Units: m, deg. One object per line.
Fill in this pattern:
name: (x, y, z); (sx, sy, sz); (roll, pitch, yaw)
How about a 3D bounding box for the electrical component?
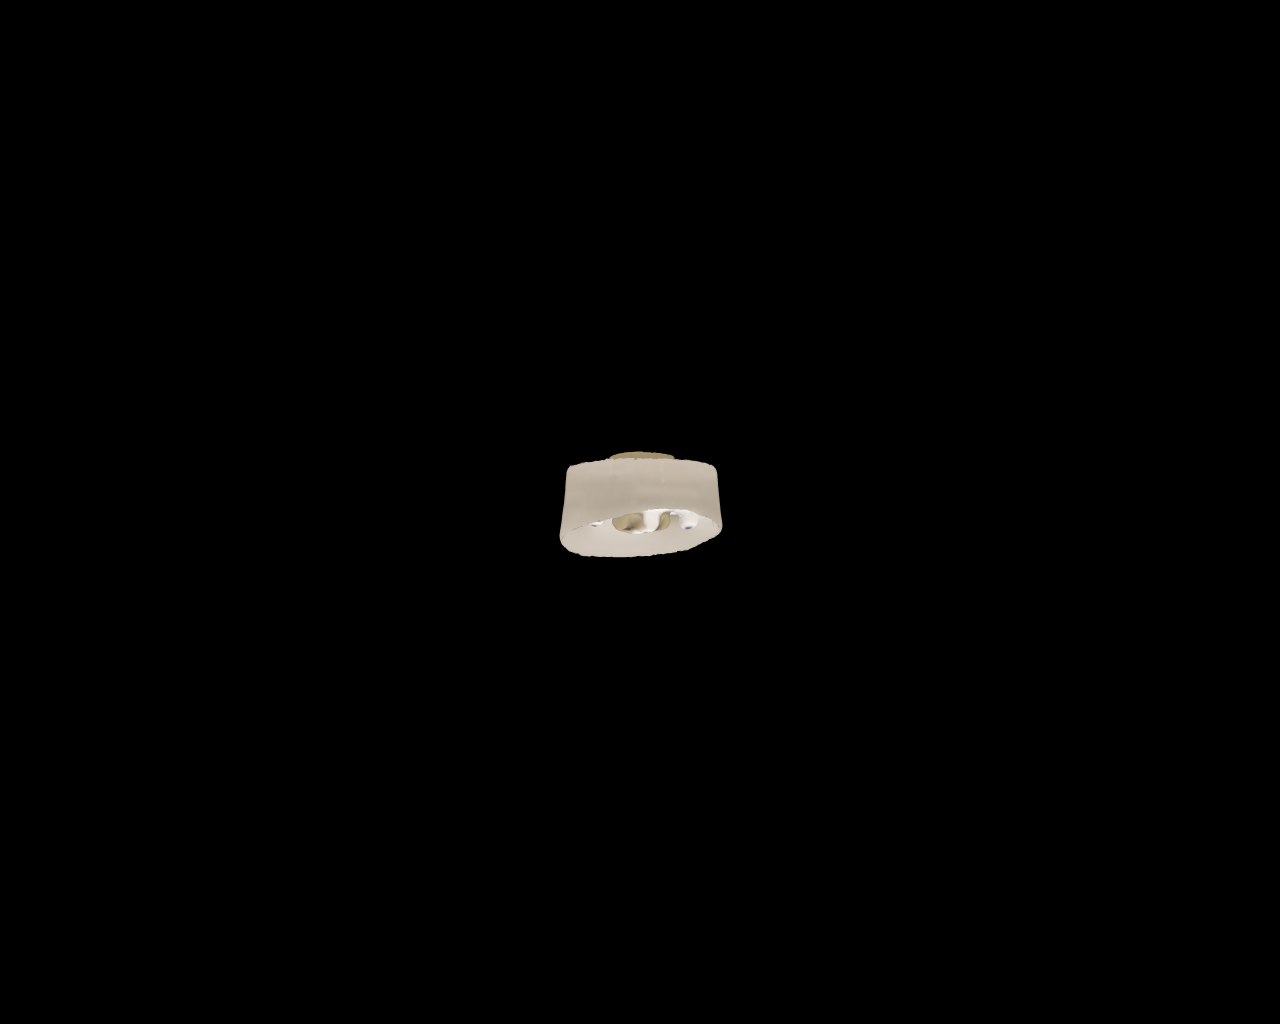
electrical component: (0.001, -0.003, 0.650); (0.099, 0.064, 0.099); (0, -4, 0)
